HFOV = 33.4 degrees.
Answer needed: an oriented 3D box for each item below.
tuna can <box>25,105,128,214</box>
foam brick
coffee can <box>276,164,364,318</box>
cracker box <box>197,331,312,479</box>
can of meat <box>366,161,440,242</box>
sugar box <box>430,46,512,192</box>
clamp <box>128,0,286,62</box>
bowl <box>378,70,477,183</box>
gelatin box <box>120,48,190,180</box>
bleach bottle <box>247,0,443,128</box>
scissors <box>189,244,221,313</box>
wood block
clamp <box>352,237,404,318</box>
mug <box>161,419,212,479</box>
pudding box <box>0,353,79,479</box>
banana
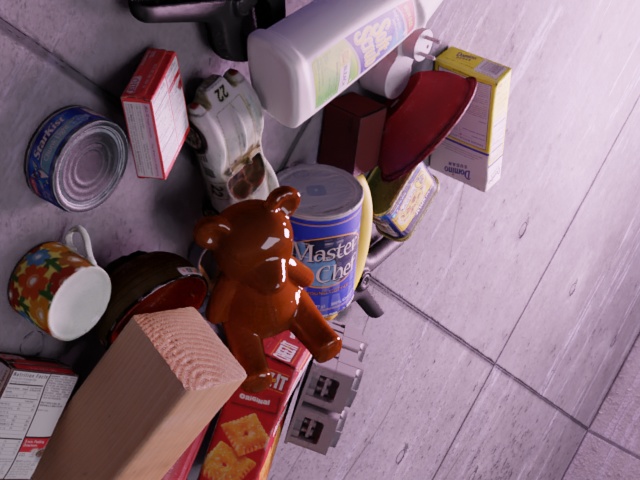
[{"bbox_3d":[-0.200,-0.066,0.885,0.086,0.034,0.086,-38,143,-37],"label":"tuna can"},{"bbox_3d":[0.036,-0.118,1.204,0.051,0.053,0.078,-28,137,-46],"label":"foam brick"},{"bbox_3d":[-0.008,0.001,1.180,0.102,0.103,0.140,-35,141,-41],"label":"coffee can"},{"bbox_3d":[-0.074,0.206,1.216,0.164,0.072,0.214,-54,164,-76],"label":"cracker box"},{"bbox_3d":[0.098,-0.060,1.349,0.102,0.058,0.083,-59,149,-8],"label":"can of meat"},{"bbox_3d":[0.193,-0.155,1.385,0.048,0.093,0.176,-42,146,-32],"label":"sugar box"},{"bbox_3d":[-0.084,-0.212,0.945,0.164,0.036,0.210,-54,153,-13],"label":"clamp"},{"bbox_3d":[0.108,-0.145,1.246,0.162,0.055,0.162,-47,-167,15],"label":"bowl"},{"bbox_3d":[-0.142,-0.109,0.920,0.073,0.030,0.089,-74,165,-44],"label":"gelatin box"},{"bbox_3d":[0.043,-0.214,1.029,0.250,0.068,0.102,-40,152,-24],"label":"bleach bottle"},{"bbox_3d":[-0.122,0.081,1.153,0.096,0.016,0.202,-43,147,-27],"label":"scissors"},{"bbox_3d":[-0.173,0.168,0.994,0.206,0.091,0.090,-51,157,24],"label":"wood block"},{"bbox_3d":[0.052,0.038,1.375,0.171,0.039,0.120,14,91,-58],"label":"clamp"},{"bbox_3d":[-0.164,0.202,1.124,0.117,0.093,0.081,131,-18,-88],"label":"mug"},{"bbox_3d":[-0.275,0.158,0.946,0.089,0.039,0.113,22,92,-60],"label":"pudding box"},{"bbox_3d":[0.032,-0.002,1.286,0.069,0.037,0.198,-3,100,-41],"label":"banana"}]
